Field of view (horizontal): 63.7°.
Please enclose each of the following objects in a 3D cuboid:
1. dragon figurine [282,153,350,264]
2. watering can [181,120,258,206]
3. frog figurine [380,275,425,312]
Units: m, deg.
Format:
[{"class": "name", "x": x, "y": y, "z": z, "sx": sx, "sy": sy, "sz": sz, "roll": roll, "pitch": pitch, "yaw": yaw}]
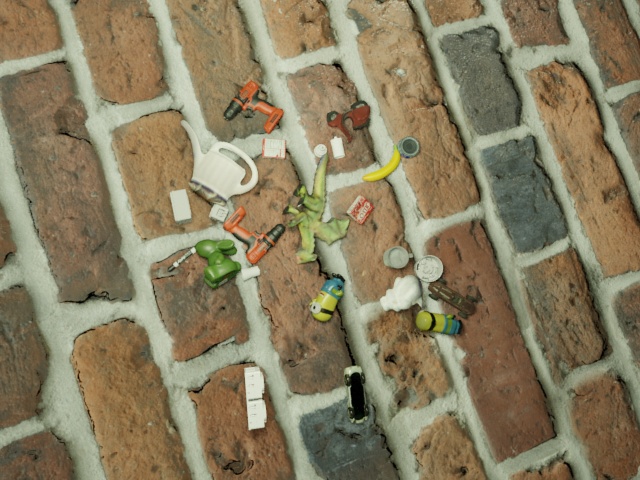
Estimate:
[{"class": "dragon figurine", "x": 0.006, "y": -0.097, "z": 1.931, "sx": 0.240, "sy": 0.122, "sz": 0.413, "roll": 35, "pitch": 79, "yaw": -21}, {"class": "watering can", "x": -0.398, "y": -0.266, "z": 1.866, "sx": 0.347, "sy": 0.103, "sz": 0.226, "roll": 32, "pitch": 79, "yaw": -5}, {"class": "frog figurine", "x": 0.302, "y": 0.198, "z": 1.918, "sx": 0.159, "sy": 0.120, "sz": 0.141, "roll": -5, "pitch": 51, "yaw": -1}]
